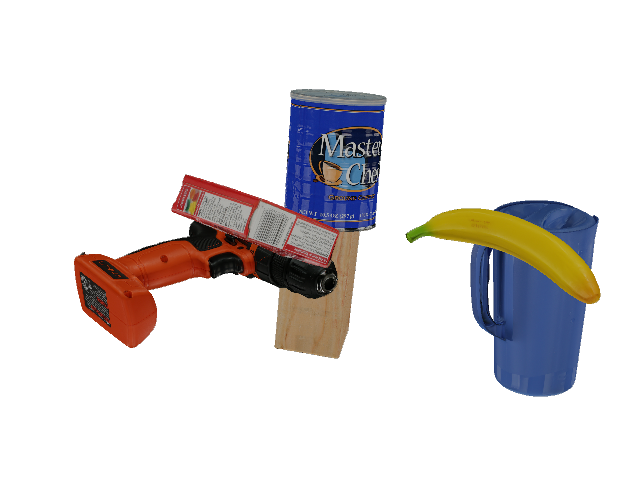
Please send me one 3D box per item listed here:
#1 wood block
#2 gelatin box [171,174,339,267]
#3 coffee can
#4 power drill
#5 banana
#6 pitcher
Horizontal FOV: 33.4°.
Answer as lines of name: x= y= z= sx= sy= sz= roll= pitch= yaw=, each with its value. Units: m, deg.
wood block: x=-0.002 y=0.038 z=1.403 sx=0.090 sy=0.206 sz=0.090 roll=9 pitch=23 yaw=7
gelatin box: x=-0.042 y=-0.012 z=0.709 sx=0.073 sy=0.030 sz=0.089 roll=20 pitch=-1 yaw=39
coffee can: x=0.014 y=-0.088 z=1.150 sx=0.103 sy=0.140 sz=0.103 roll=4 pitch=12 yaw=-1
power drill: x=-0.102 y=0.029 z=0.924 sx=0.187 sy=0.057 sz=0.185 roll=-20 pitch=28 yaw=-33
banana: x=0.185 y=0.007 z=1.036 sx=0.198 sy=0.069 sz=0.037 roll=18 pitch=-28 yaw=27
pitcher: x=0.277 y=0.077 z=1.392 sx=0.149 sy=0.243 sz=0.144 roll=5 pitch=20 yaw=16
